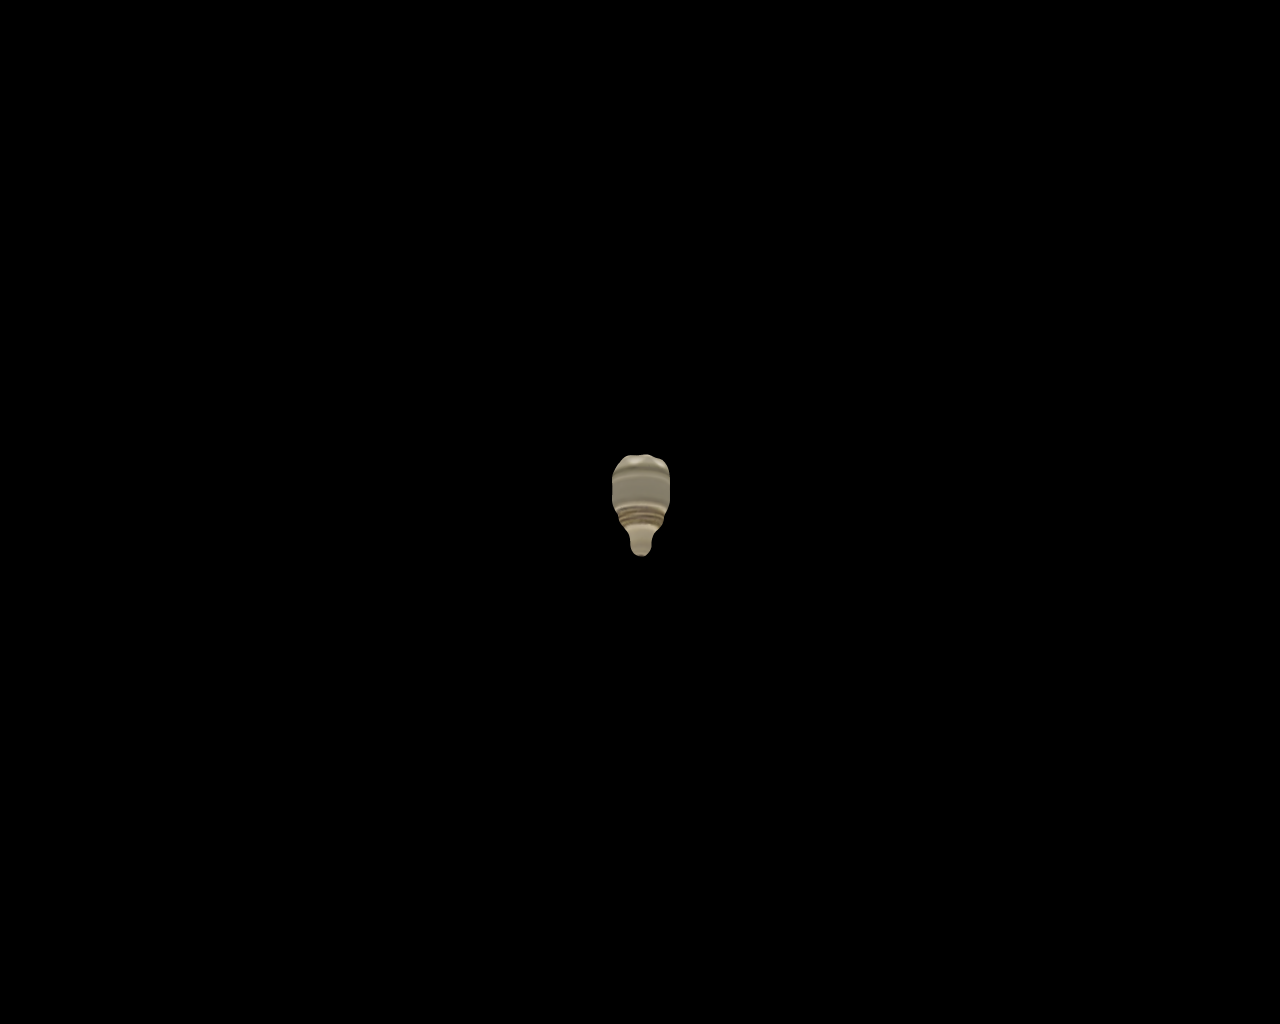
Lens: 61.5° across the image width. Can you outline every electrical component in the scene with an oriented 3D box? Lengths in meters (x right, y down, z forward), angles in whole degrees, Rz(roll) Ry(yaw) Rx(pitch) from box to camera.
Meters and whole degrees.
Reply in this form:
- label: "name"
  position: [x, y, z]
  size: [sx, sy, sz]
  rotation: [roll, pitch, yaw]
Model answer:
- label: "electrical component"
  position: [0.001, -0.003, 0.650]
  size: [0.035, 0.061, 0.035]
  rotation: [0, -16, 0]
